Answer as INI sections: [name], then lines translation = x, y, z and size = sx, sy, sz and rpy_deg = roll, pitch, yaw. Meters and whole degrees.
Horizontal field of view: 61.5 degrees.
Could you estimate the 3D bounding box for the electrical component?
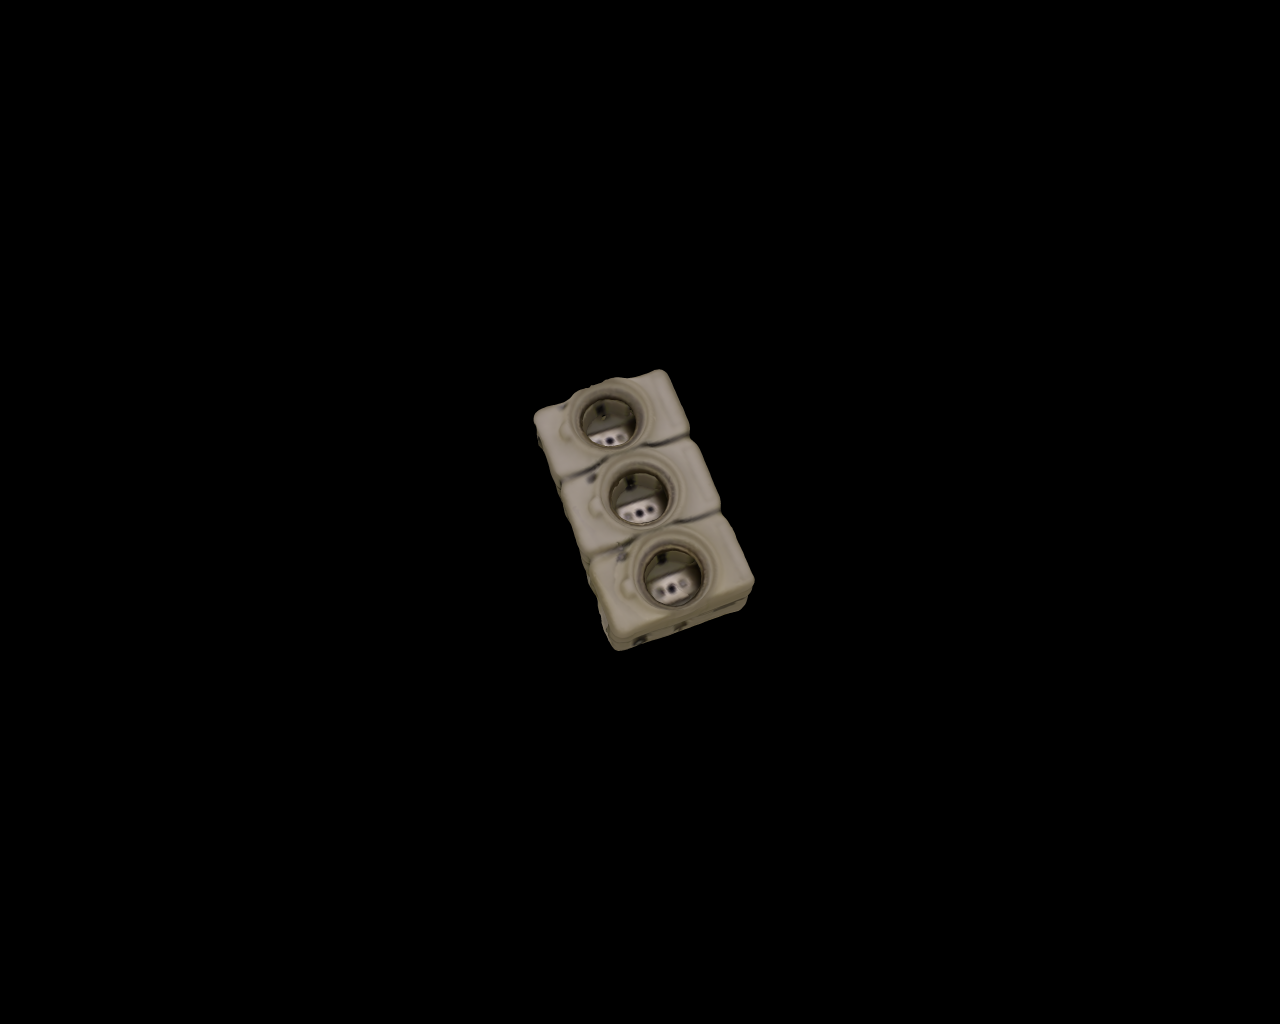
[electrical component]
translation = 0.001, -0.003, 0.650
size = 0.089, 0.150, 0.061
rpy_deg = -19, -20, -7
